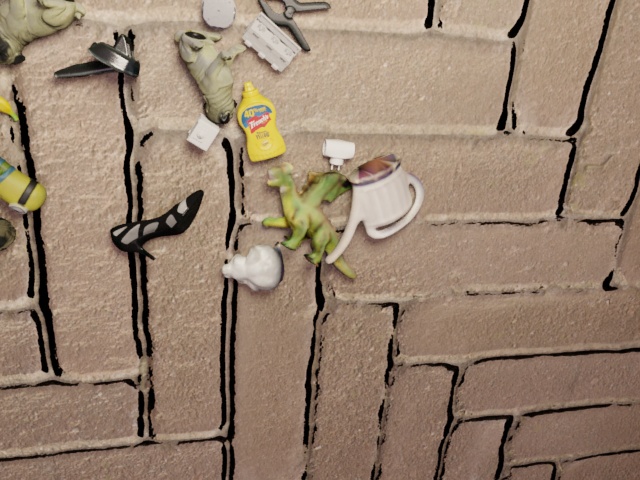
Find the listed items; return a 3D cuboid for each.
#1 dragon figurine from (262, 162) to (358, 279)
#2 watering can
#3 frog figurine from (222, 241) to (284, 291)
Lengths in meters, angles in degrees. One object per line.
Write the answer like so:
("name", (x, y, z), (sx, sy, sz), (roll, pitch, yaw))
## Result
("dragon figurine", (0.004, -0.070, 1.389), (0.406, 0.124, 0.242), (30, 96, -30))
("watering can", (0.136, -0.092, 1.378), (0.350, 0.105, 0.220), (-30, 117, -18))
("frog figurine", (-0.181, 0.076, 1.395), (0.160, 0.125, 0.134), (-5, 134, -22))
